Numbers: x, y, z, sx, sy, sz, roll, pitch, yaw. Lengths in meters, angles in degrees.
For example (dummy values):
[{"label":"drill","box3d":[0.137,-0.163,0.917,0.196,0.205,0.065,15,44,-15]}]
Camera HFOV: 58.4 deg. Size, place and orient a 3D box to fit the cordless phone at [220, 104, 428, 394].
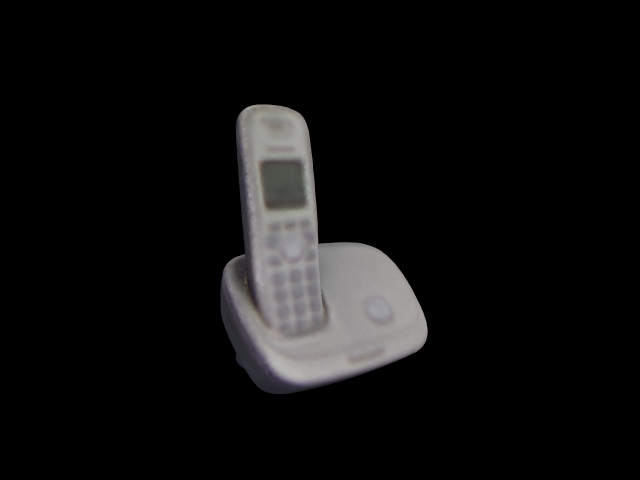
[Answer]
[{"label":"cordless phone","box3d":[0.004,0.001,0.400,0.148,0.185,0.093,-7,11,-39]}]
